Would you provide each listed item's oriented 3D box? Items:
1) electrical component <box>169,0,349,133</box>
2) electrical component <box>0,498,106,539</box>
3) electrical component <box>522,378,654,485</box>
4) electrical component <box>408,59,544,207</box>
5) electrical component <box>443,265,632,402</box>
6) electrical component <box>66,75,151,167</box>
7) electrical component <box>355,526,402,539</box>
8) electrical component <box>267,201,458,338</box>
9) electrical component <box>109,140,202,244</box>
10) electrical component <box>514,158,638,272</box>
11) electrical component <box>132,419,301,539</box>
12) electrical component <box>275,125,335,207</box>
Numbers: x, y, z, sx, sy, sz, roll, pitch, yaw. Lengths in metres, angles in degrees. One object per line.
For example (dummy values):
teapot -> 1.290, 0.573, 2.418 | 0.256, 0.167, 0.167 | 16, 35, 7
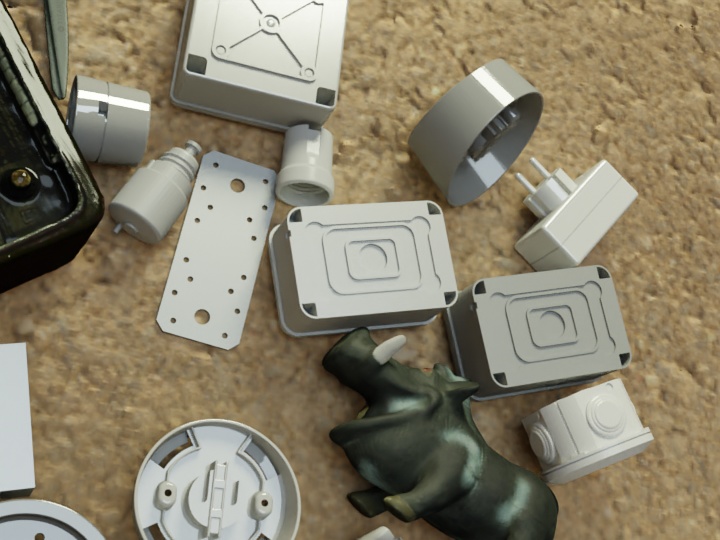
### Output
electrical component -> -0.068, -0.159, 0.748 | 0.109, 0.056, 0.108 | 12, 70, -16
electrical component -> -0.190, 0.184, 0.596 | 0.108, 0.060, 0.108 | 6, 72, -18
electrical component -> 0.154, 0.111, 0.731 | 0.080, 0.080, 0.051 | -16, 74, -23
electrical component -> 0.084, -0.099, 0.765 | 0.099, 0.099, 0.064 | -36, 81, -25
electrical component -> 0.122, 0.044, 0.752 | 0.113, 0.057, 0.078 | -6, 76, -21
electrical component -> -0.164, -0.095, 0.697 | 0.047, 0.055, 0.055 | 7, 71, -21
electrical component -> -0.002, 0.193, 0.657 | 0.064, 0.081, 0.042 | -31, 85, -47
electrical component -> 0.000, 0.000, 0.723 | 0.113, 0.057, 0.078 | -4, 75, -21
electrical component -> -0.130, -0.053, 0.703 | 0.040, 0.040, 0.078 | 36, 65, -6
electrical component -> 0.147, -0.050, 0.796 | 0.075, 0.047, 0.083 | 46, 65, -1
electrical component -> -0.088, 0.139, 0.644 | 0.099, 0.064, 0.099 | 6, 72, -18
electrical component -> -0.037, -0.072, 0.743 | 0.040, 0.040, 0.046 | 11, 65, -16
